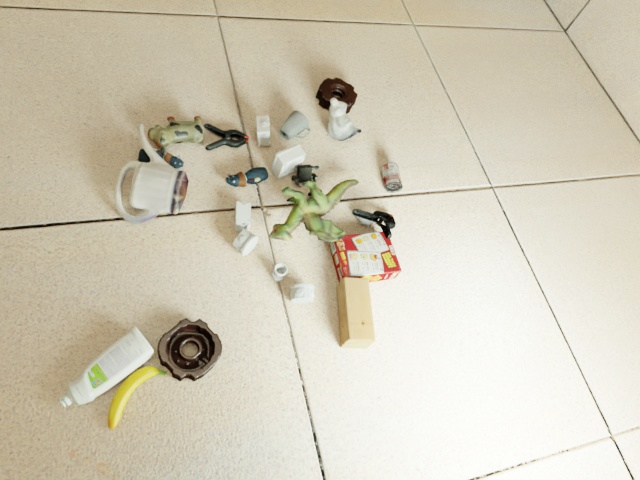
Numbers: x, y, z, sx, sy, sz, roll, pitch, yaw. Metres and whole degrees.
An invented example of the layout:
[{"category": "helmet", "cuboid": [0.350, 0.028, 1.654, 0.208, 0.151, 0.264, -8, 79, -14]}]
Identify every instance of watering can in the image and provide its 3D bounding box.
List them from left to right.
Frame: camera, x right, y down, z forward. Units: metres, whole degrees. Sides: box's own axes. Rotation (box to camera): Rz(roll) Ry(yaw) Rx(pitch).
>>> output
[{"category": "watering can", "cuboid": [-0.547, -0.216, 1.708, 0.224, 0.352, 0.103, 11, -16, -10]}]

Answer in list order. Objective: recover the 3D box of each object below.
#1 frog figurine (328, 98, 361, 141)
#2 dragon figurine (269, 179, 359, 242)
[{"category": "frog figurine", "cuboid": [0.073, -0.475, 2.033, 0.123, 0.156, 0.140, -36, 36, 0]}, {"category": "dragon figurine", "cuboid": [0.005, -0.090, 1.797, 0.413, 0.247, 0.119, -16, -28, -22]}]
